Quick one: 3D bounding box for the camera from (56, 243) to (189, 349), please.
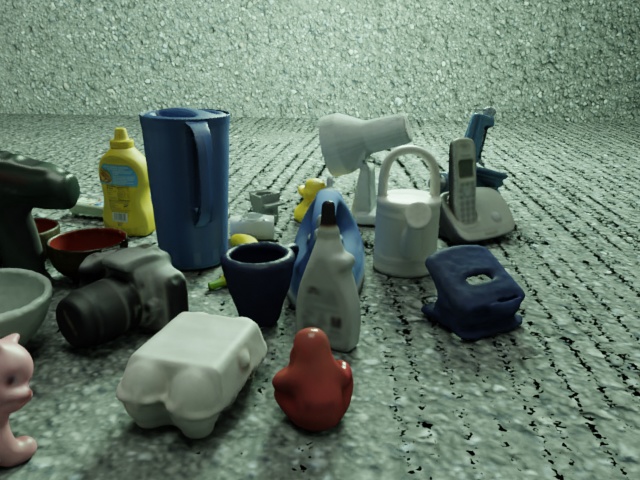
[{"bbox_3d":[-0.251,0.063,0.689,0.142,0.101,0.137,12,22,31],"label":"camera"}]

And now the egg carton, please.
[{"bbox_3d":[-0.118,0.125,0.560,0.107,0.069,0.150,6,20,14],"label":"egg carton"}]

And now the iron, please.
[{"bbox_3d":[0.007,0.003,0.808,0.118,0.141,0.258,2,19,3],"label":"iron"}]

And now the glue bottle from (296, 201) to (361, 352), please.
[{"bbox_3d":[0.010,0.039,0.654,0.077,0.173,0.037,11,22,28],"label":"glue bottle"}]

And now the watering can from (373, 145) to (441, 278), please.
[{"bbox_3d":[0.138,-0.046,0.874,0.101,0.194,0.172,-7,21,-21],"label":"watering can"}]

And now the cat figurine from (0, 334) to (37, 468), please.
[{"bbox_3d":[-0.282,0.132,0.461,0.067,0.118,0.128,10,21,25],"label":"cat figurine"}]

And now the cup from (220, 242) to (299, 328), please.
[{"bbox_3d":[-0.069,0.056,0.724,0.091,0.095,0.118,15,23,35],"label":"cup"}]

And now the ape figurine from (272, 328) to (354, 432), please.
[{"bbox_3d":[-0.006,0.123,0.534,0.078,0.092,0.076,0,19,-2],"label":"ape figurine"}]

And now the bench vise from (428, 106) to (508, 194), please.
[{"bbox_3d":[0.304,-0.149,1.139,0.121,0.220,0.208,12,22,30],"label":"bench vise"}]

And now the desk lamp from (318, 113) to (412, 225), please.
[{"bbox_3d":[0.099,-0.142,1.122,0.203,0.214,0.118,5,20,14],"label":"desk lamp"}]

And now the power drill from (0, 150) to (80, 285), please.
[{"bbox_3d":[-0.444,-0.029,0.783,0.229,0.208,0.075,0,19,-2],"label":"power drill"}]

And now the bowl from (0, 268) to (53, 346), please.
[{"bbox_3d":[-0.382,0.094,0.634,0.167,0.075,0.167,1,19,0],"label":"bowl"}]

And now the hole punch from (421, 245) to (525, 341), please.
[{"bbox_3d":[0.195,0.062,0.720,0.109,0.091,0.100,-9,21,-27],"label":"hole punch"}]

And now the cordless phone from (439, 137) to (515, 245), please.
[{"bbox_3d":[0.281,-0.091,1.024,0.148,0.185,0.093,-11,22,-31],"label":"cordless phone"}]

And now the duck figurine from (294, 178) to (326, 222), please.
[{"bbox_3d":[-0.005,-0.078,1.128,0.104,0.086,0.078,17,25,39],"label":"duck figurine"}]
